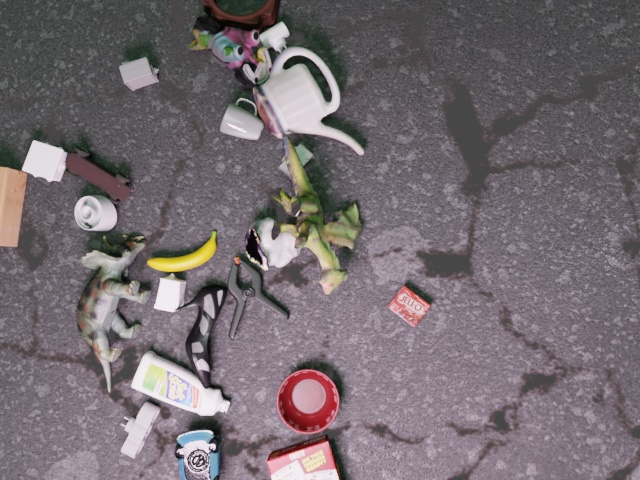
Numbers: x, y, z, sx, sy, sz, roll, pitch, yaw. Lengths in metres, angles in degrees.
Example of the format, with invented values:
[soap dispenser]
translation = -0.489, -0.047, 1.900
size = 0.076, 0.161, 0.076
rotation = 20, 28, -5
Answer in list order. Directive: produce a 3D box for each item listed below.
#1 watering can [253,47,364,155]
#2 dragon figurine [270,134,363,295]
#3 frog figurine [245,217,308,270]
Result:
[watering can]
translation = -0.039, -0.345, 1.386
size = 0.224, 0.347, 0.104
rotation = -28, 1, 0
[dragon figurine]
translation = 0.004, -0.067, 1.337
size = 0.242, 0.416, 0.121
rotation = 12, -21, -35
[frog figurine]
translation = -0.114, 0.002, 1.365
size = 0.161, 0.138, 0.121
rotation = -23, -8, -37
